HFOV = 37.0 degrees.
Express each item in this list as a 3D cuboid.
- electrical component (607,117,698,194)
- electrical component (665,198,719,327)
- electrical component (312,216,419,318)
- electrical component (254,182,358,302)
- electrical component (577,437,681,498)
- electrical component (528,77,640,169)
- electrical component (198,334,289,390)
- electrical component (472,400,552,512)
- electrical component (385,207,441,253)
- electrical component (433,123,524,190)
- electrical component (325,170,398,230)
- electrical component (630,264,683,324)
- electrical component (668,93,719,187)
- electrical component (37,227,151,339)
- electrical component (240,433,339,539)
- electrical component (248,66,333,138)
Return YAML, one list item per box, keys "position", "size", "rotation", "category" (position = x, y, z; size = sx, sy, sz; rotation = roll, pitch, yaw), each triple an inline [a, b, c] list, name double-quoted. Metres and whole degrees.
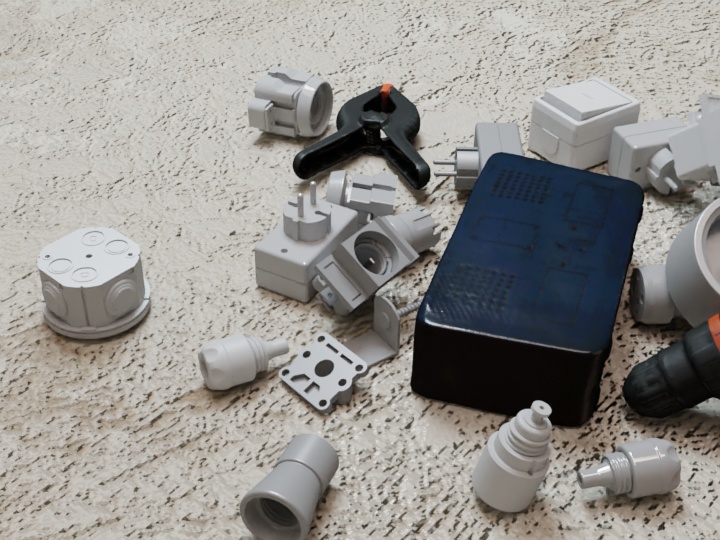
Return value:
- position: [0.266, -0.092, 0.943]
  size: [0.066, 0.047, 0.076]
  rotation: [-11, 39, -15]
  category: "electrical component"
- position: [0.277, -0.005, 0.754]
  size: [0.108, 0.060, 0.108]
  rotation: [2, 65, -3]
  category: "electrical component"
- position: [0.000, 0.000, 0.800]
  size: [0.042, 0.064, 0.081]
  rotation: [50, 51, 4]
  category: "electrical component"
- position: [-0.041, -0.032, 0.835]
  size: [0.047, 0.075, 0.083]
  rotation: [19, 41, 22]
  category: "electrical component"
- position: [0.166, 0.125, 0.669]
  size: [0.061, 0.035, 0.035]
  rotation: [-9, 39, -9]
  category: "electrical component"
- position: [0.211, -0.138, 0.990]
  size: [0.096, 0.061, 0.062]
  rotation: [-22, 43, -27]
  category: "electrical component"
- position: [-0.080, 0.061, 0.749]
  size: [0.061, 0.035, 0.035]
  rotation: [-15, 40, -24]
  category: "electrical component"
- position: [0.097, 0.112, 0.655]
  size: [0.040, 0.078, 0.040]
  rotation: [13, 34, -9]
  category: "electrical component"
- position: [0.037, -0.028, 0.862]
  size: [0.046, 0.040, 0.040]
  rotation: [-23, 43, -36]
  category: "electrical component"
- position: [0.101, -0.088, 0.934]
  size: [0.076, 0.047, 0.083]
  rotation: [1, 38, 0]
  category: "electrical component"
- position: [0.000, -0.056, 0.893]
  size: [0.055, 0.048, 0.066]
  rotation: [10, 38, 0]
  category: "electrical component"
- position: [0.234, 0.018, 0.802]
  size: [0.055, 0.045, 0.045]
  rotation: [-1, 38, -2]
  category: "electrical component"
- position: [0.323, -0.102, 0.909]
  size: [0.121, 0.063, 0.078]
  rotation: [-1, 76, -38]
  category: "electrical component"
- position: [-0.198, 0.009, 0.799]
  size: [0.080, 0.051, 0.080]
  rotation: [1, 38, 0]
  category: "electrical component"
- position: [-0.039, 0.131, 0.654]
  size: [0.044, 0.044, 0.065]
  rotation: [14, 35, 17]
  category: "electrical component"
- position: [-0.061, -0.156, 1.012]
  size: [0.057, 0.058, 0.078]
  rotation: [14, 39, 20]
  category: "electrical component"
